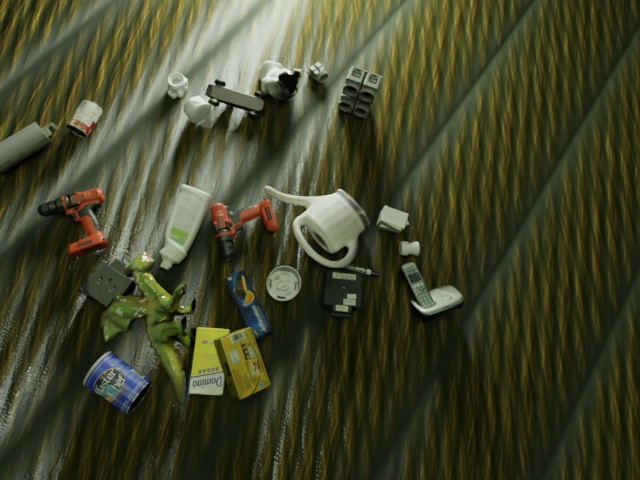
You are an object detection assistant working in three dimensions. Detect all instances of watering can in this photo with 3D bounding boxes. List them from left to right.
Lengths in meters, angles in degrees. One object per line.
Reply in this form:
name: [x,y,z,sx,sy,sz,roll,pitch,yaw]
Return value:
watering can: [0.005,-0.079,1.579,0.226,0.350,0.102,-35,-12,-18]

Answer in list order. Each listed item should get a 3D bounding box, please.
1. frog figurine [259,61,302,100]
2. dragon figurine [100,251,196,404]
frog figurine: [-0.150,-0.537,1.734,0.160,0.120,0.139,21,54,37]
dragon figurine: [-0.471,0.235,1.403,0.243,0.413,0.121,2,-9,-1]
